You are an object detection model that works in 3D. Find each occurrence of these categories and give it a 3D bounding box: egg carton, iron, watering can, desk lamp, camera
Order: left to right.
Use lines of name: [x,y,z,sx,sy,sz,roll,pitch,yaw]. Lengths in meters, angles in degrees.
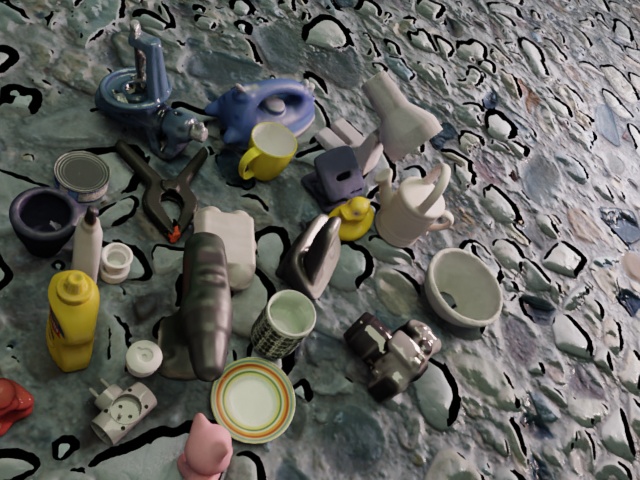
egg carton: [-0.161,0.014,0.959,0.107,0.069,0.150,7,56,-23]
iron: [-0.090,-0.274,1.146,0.259,0.141,0.118,-20,69,-36]
desk lamp: [0.120,-0.226,1.173,0.203,0.213,0.118,44,50,7]
camera: [0.119,0.176,0.971,0.137,0.100,0.143,45,50,7]
watering can: [0.186,-0.077,1.117,0.173,0.194,0.101,10,54,-21]

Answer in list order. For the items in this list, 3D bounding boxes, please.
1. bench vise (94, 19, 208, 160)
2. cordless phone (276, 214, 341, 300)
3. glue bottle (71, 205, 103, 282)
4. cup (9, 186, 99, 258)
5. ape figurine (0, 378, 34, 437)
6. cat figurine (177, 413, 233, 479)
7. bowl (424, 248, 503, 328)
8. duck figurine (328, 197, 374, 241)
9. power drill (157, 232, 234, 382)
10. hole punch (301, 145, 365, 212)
bench vise: [-0.278,-0.261,0.989,0.208,0.219,0.121,19,51,-14]
cordless phone: [0.009,0.003,0.977,0.094,0.185,0.148,30,50,-6]
glue bottle: [-0.330,0.002,0.812,0.037,0.173,0.078,3,57,-25]
cup: [-0.392,-0.019,0.847,0.118,0.095,0.091,-9,63,-31]
ape figurine: [-0.392,0.199,0.699,0.078,0.092,0.076,1,58,-26]
cat figurine: [-0.147,0.297,0.740,0.067,0.117,0.127,11,54,-20]
bowl: [0.265,0.104,1.112,0.168,0.074,0.167,14,53,-19]
duck figurine: [0.068,-0.051,1.110,0.105,0.086,0.077,-17,67,-34]
power drill: [-0.170,0.115,0.794,0.076,0.208,0.229,8,55,-22]
hole punch: [0.037,-0.123,1.140,0.109,0.091,0.101,-27,73,-38]
